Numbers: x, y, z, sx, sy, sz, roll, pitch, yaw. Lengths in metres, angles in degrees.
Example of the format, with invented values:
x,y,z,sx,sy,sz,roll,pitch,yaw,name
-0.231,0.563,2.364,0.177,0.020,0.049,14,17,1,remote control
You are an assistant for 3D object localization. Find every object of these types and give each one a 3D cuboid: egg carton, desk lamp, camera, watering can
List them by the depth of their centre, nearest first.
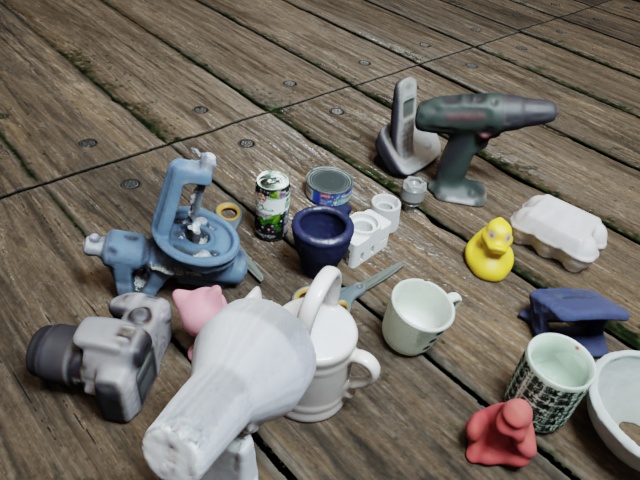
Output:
x,y,z,sx,sy,sz,roll,pitch,yaw,name
-0.093,0.187,0.535,0.117,0.214,0.203,18,41,13,desk lamp
-0.015,0.110,0.652,0.173,0.194,0.101,7,40,1,watering can
-0.260,0.122,0.676,0.136,0.101,0.143,9,40,3,camera
0.397,-0.014,0.956,0.150,0.069,0.107,31,46,26,egg carton

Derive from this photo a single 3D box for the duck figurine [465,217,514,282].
x,y,z,sx,sy,sz,roll,pitch,yaw,name
0.276,0.003,0.906,0.077,0.086,0.104,11,40,5,duck figurine

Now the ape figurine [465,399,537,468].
x,y,z,sx,sy,sz,roll,pitch,yaw,name
0.210,0.212,0.644,0.076,0.092,0.077,-29,52,-35,ape figurine

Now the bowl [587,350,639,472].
x,y,z,sx,sy,sz,roll,pitch,yaw,name
0.390,0.216,0.677,0.167,0.075,0.167,4,40,-3,bowl

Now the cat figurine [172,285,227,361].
x,y,z,sx,sy,sz,roll,pitch,yaw,name
-0.126,0.111,0.696,0.067,0.118,0.127,-24,49,-31,cat figurine

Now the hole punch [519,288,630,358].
x,y,z,sx,sy,sz,roll,pitch,yaw,name
0.350,0.101,0.797,0.109,0.091,0.101,0,40,-8,hole punch

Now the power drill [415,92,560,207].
x,y,z,sx,sy,sz,roll,pitch,yaw,name
0.275,-0.166,1.011,0.229,0.208,0.075,10,40,4,power drill

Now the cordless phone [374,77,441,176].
x,y,z,sx,sy,sz,roll,pitch,yaw,name
0.177,-0.226,1.086,0.094,0.185,0.148,31,46,27,cordless phone

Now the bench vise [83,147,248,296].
x,y,z,sx,sy,sz,roll,pitch,yaw,name
-0.198,-0.010,0.749,0.208,0.220,0.121,-17,45,-26,bench vise

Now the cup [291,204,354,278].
x,y,z,sx,sy,sz,roll,pitch,yaw,name
0.008,0.003,0.861,0.091,0.095,0.118,26,44,22,cup
